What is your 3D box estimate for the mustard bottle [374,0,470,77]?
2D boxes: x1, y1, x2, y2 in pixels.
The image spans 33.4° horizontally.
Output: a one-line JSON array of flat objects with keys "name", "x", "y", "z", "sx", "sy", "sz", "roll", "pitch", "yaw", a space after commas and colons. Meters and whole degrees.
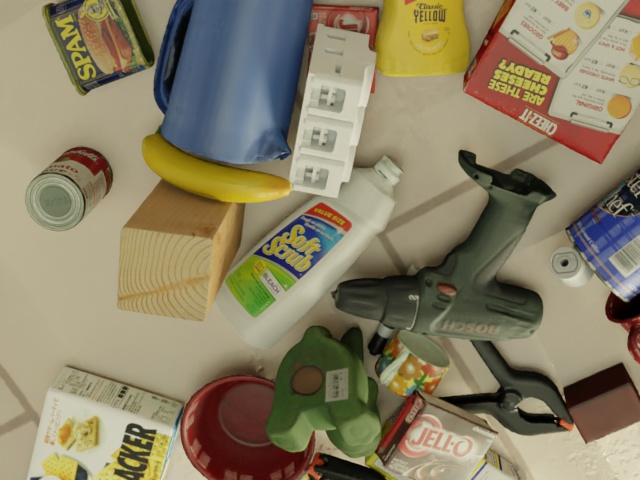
[{"name": "mustard bottle", "x": 0.105, "y": -0.263, "z": 1.070, "sx": 0.096, "sy": 0.058, "sz": 0.192, "roll": -3, "pitch": 110, "yaw": -9}]

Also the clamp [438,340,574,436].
[{"name": "clamp", "x": 0.217, "y": 0.169, "z": 1.231, "sx": 0.171, "sy": 0.039, "sz": 0.120, "roll": 15, "pitch": 117, "yaw": -2}]

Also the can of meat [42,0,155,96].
[{"name": "can of meat", "x": -0.232, "y": -0.215, "z": 1.129, "sx": 0.084, "sy": 0.057, "sz": 0.102, "roll": -18, "pitch": 107, "yaw": 10}]

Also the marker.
[{"name": "marker", "x": 0.086, "y": 0.082, "z": 1.223, "sx": 0.020, "sy": 0.020, "sz": 0.121, "roll": 25, "pitch": 111, "yaw": -3}]

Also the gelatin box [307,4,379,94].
[{"name": "gelatin box", "x": 0.024, "y": -0.201, "z": 1.119, "sx": 0.073, "sy": 0.030, "sz": 0.089, "roll": 3, "pitch": 111, "yaw": 5}]

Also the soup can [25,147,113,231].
[{"name": "soup can", "x": -0.274, "y": -0.056, "z": 1.168, "sx": 0.068, "sy": 0.102, "sz": 0.068, "roll": 2, "pitch": 111, "yaw": 6}]

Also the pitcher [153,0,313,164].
[{"name": "pitcher", "x": -0.083, "y": -0.209, "z": 1.085, "sx": 0.149, "sy": 0.145, "sz": 0.243, "roll": 11, "pitch": 108, "yaw": -11}]

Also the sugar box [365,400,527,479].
[{"name": "sugar box", "x": 0.151, "y": 0.273, "z": 1.273, "sx": 0.176, "sy": 0.048, "sz": 0.093, "roll": 34, "pitch": 109, "yaw": -10}]

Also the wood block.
[{"name": "wood block", "x": -0.140, "y": -0.001, "z": 1.118, "sx": 0.091, "sy": 0.206, "sz": 0.090, "roll": 8, "pitch": 111, "yaw": 3}]

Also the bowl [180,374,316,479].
[{"name": "bowl", "x": -0.083, "y": 0.221, "z": 1.274, "sx": 0.162, "sy": 0.055, "sz": 0.162, "roll": 2, "pitch": 110, "yaw": 6}]

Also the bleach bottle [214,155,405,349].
[{"name": "bleach bottle", "x": -0.008, "y": 0.001, "z": 1.174, "sx": 0.251, "sy": 0.068, "sz": 0.103, "roll": -47, "pitch": 59, "yaw": 13}]

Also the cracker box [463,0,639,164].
[{"name": "cracker box", "x": 0.265, "y": -0.210, "z": 1.067, "sx": 0.164, "sy": 0.072, "sz": 0.214, "roll": 28, "pitch": 112, "yaw": -3}]

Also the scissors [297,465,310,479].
[{"name": "scissors", "x": -0.055, "y": 0.287, "z": 1.317, "sx": 0.201, "sy": 0.016, "sz": 0.096, "roll": 33, "pitch": 109, "yaw": -6}]

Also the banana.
[{"name": "banana", "x": -0.123, "y": -0.076, "z": 1.112, "sx": 0.198, "sy": 0.069, "sz": 0.037, "roll": 27, "pitch": 145, "yaw": 31}]

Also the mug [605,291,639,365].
[{"name": "mug", "x": 0.365, "y": 0.088, "z": 1.147, "sx": 0.081, "sy": 0.117, "sz": 0.093, "roll": 44, "pitch": 145, "yaw": -15}]

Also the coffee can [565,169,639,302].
[{"name": "coffee can", "x": 0.343, "y": -0.017, "z": 1.112, "sx": 0.140, "sy": 0.102, "sz": 0.102, "roll": -42, "pitch": 101, "yaw": 19}]

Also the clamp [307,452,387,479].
[{"name": "clamp", "x": 0.079, "y": 0.321, "z": 1.273, "sx": 0.210, "sy": 0.036, "sz": 0.165, "roll": 42, "pitch": 132, "yaw": -12}]

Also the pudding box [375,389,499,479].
[{"name": "pudding box", "x": 0.131, "y": 0.228, "z": 1.198, "sx": 0.113, "sy": 0.039, "sz": 0.090, "roll": 25, "pitch": 102, "yaw": -29}]

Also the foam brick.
[{"name": "foam brick", "x": 0.325, "y": 0.186, "z": 1.216, "sx": 0.078, "sy": 0.053, "sz": 0.051, "roll": -27, "pitch": 105, "yaw": 16}]
